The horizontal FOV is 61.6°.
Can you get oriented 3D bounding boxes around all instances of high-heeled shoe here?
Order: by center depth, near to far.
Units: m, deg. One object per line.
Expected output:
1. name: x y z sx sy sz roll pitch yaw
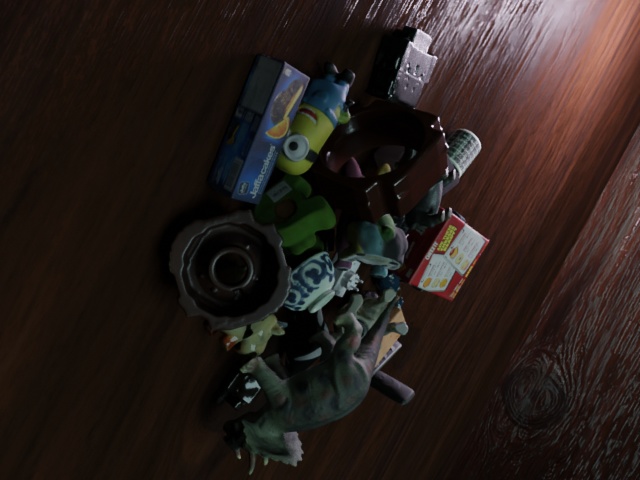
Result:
1. high-heeled shoe: -0.049 0.161 1.033 0.145 0.086 0.248 11 100 -51

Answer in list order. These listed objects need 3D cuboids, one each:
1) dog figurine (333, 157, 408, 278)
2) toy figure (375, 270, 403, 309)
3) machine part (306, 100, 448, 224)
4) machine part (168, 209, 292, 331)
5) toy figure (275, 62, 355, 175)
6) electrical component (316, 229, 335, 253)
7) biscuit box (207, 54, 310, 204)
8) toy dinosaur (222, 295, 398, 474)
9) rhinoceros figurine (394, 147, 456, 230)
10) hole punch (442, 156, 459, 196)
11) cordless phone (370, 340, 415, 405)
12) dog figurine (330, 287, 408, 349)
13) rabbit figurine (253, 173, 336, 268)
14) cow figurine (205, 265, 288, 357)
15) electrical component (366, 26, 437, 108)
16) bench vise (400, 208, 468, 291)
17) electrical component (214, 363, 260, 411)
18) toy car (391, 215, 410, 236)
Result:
1. dog figurine: 0.088 -0.053 0.957 0.191 0.108 0.219 126 -30 -70
2. toy figure: 0.169 0.114 1.293 0.064 0.058 0.154 -57 147 -29
3. machine part: 0.093 -0.133 0.892 0.201 0.201 0.087 -45 140 -23
4. machine part: -0.128 0.041 0.774 0.179 0.179 0.056 -60 -172 -2
5. toy figure: -0.010 -0.183 0.834 0.180 0.082 0.089 -57 142 -11
6. electrical component: -0.002 -0.003 0.985 0.021 0.063 0.094 -6 102 -44
7. biscuit box: -0.089 -0.155 0.769 0.062 0.059 0.202 11 105 -54
8. toy dinosaur: 0.001 0.258 0.947 0.405 0.192 0.131 -25 168 -6
9. rhinoceros figurine: 0.190 -0.113 0.998 0.073 0.112 0.190 -18 106 -58
10. hole punch: 0.223 -0.147 1.170 0.142 0.092 0.115 -34 104 -28
11. cordless phone: 0.174 0.319 1.336 0.146 0.184 0.088 -36 134 -31
12. dog figurine: 0.078 0.173 1.158 0.172 0.190 0.121 -8 86 -17
13. rabbit figurine: -0.043 0.002 0.890 0.159 0.121 0.170 -45 148 -13
14. cow figurine: -0.126 0.123 0.904 0.127 0.086 0.194 -31 135 -28
15. electrical component: 0.152 -0.311 0.971 0.115 0.058 0.134 -4 117 -53
16. bench vise: 0.257 -0.002 1.272 0.223 0.129 0.240 -49 133 -8
17. electrical component: -0.146 0.275 1.021 0.078 0.045 0.102 38 79 -27
18. toy car: 0.141 -0.055 1.096 0.162 0.103 0.109 -40 149 -33
